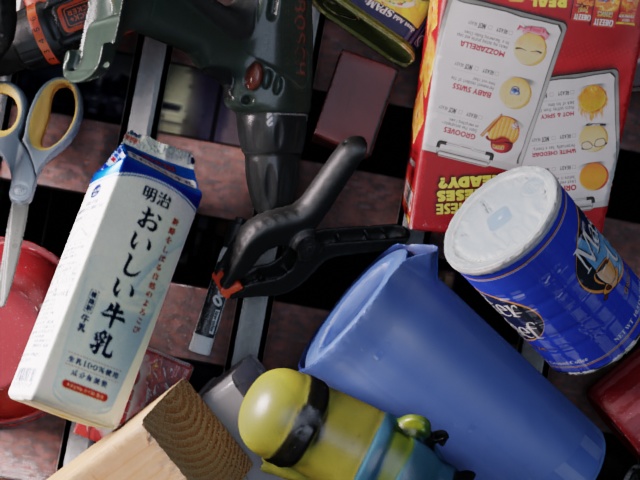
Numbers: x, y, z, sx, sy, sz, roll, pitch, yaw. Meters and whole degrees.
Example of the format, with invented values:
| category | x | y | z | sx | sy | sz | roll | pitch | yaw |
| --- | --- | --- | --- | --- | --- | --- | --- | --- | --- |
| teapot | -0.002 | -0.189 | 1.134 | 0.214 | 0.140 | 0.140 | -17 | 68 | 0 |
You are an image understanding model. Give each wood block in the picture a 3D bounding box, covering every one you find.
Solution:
| category | x | y | z | sx | sy | sz | roll | pitch | yaw |
| --- | --- | --- | --- | --- | --- | --- | --- | --- | --- |
| wood block | -0.166 | 0.210 | 0.830 | 0.206 | 0.090 | 0.091 | -37 | 93 | 20 |

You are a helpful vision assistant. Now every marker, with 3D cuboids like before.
| category | x | y | z | sx | sy | sz | roll | pitch | yaw |
| --- | --- | --- | --- | --- | --- | --- | --- | --- | --- |
| marker | -0.085 | 0.038 | 0.911 | 0.020 | 0.020 | 0.121 | 17 | 88 | -4 |

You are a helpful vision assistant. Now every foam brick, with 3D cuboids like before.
| category | x | y | z | sx | sy | sz | roll | pitch | yaw |
| --- | --- | --- | --- | --- | --- | --- | --- | --- | --- |
| foam brick | 0.028 | -0.113 | 0.905 | 0.051 | 0.053 | 0.078 | 19 | 87 | -4 |

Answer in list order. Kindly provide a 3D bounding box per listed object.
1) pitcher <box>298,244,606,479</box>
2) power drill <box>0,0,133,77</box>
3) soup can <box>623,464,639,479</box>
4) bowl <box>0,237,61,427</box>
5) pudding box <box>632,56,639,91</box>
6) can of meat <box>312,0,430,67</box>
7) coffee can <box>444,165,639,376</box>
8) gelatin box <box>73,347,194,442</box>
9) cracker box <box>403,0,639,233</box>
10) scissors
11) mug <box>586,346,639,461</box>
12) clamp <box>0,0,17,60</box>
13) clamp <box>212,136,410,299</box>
| category | x | y | z | sx | sy | sz | roll | pitch | yaw |
| --- | --- | --- | --- | --- | --- | --- | --- | --- | --- |
| pitcher | 0.104 | 0.133 | 0.877 | 0.243 | 0.149 | 0.144 | 40 | 62 | -6 |
| power drill | -0.238 | -0.239 | 0.886 | 0.184 | 0.057 | 0.187 | -19 | 93 | -1 |
| soup can | 0.316 | 0.234 | 0.914 | 0.102 | 0.068 | 0.068 | 11 | 88 | -5 |
| bowl | -0.270 | 0.077 | 0.880 | 0.162 | 0.055 | 0.162 | 0 | 89 | -5 |
| pudding box | 0.270 | -0.173 | 0.912 | 0.114 | 0.039 | 0.090 | -3 | 89 | 20 |
| can of meat | 0.058 | -0.211 | 0.906 | 0.102 | 0.057 | 0.084 | 34 | 85 | -4 |
| coffee can | 0.179 | 0.025 | 0.835 | 0.103 | 0.103 | 0.140 | -48 | 117 | -3 |
| gelatin box | -0.157 | 0.134 | 0.899 | 0.073 | 0.030 | 0.089 | 23 | 87 | -3 |
| cracker box | 0.162 | -0.111 | 0.876 | 0.164 | 0.072 | 0.214 | 5 | 110 | -3 |
| scissors | -0.260 | -0.051 | 0.877 | 0.096 | 0.016 | 0.201 | 19 | 72 | 5 |
| mug | 0.287 | 0.143 | 0.910 | 0.081 | 0.093 | 0.117 | -39 | 127 | 1 |
| clamp | -0.293 | -0.142 | 0.850 | 0.164 | 0.036 | 0.210 | 41 | 106 | 8 |
| clamp | -0.006 | 0.001 | 0.894 | 0.171 | 0.039 | 0.120 | -36 | 122 | 6 |
